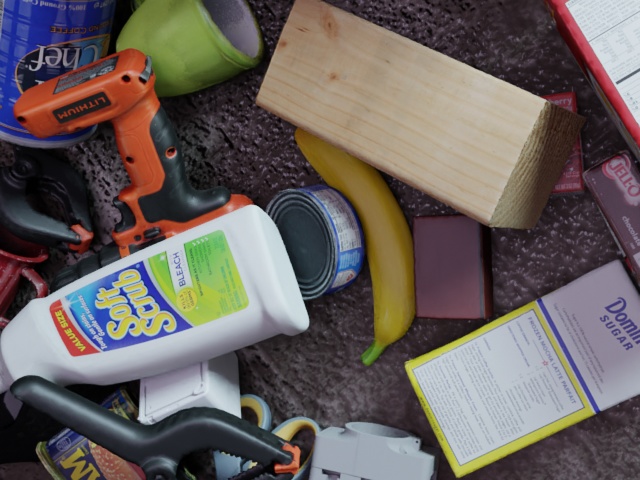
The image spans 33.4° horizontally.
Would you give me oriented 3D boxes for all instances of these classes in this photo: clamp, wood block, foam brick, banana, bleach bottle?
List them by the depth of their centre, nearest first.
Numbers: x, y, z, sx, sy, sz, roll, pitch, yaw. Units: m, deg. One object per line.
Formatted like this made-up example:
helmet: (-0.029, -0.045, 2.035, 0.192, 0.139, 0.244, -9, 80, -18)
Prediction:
wood block: (0.068, -0.092, 0.762, 0.206, 0.090, 0.090, 30, 104, 28)
clamp: (-0.122, 0.161, 0.781, 0.210, 0.036, 0.164, -12, 106, 5)
foam brick: (0.100, 0.021, 0.794, 0.051, 0.053, 0.078, -3, 86, 17)
bleach bottle: (-0.141, 0.066, 0.799, 0.251, 0.068, 0.102, -23, 68, 10)
banana: (0.035, -0.005, 0.822, 0.070, 0.037, 0.198, -17, 83, 16)
clamp: (-0.261, -0.051, 0.888, 0.120, 0.039, 0.171, -34, 77, -24)

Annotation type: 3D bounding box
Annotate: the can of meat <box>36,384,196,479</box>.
can of meat: (-0.160, 0.178, 0.848, 0.084, 0.057, 0.102, -37, 95, -8)

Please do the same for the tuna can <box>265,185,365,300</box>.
tuna can: (-0.005, 0.001, 0.816, 0.086, 0.033, 0.086, 17, 113, 46)

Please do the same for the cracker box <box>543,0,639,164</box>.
cracker box: (0.229, -0.090, 0.701, 0.072, 0.164, 0.214, -31, 80, 16)

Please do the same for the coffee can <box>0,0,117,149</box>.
coffee can: (-0.218, -0.158, 0.843, 0.103, 0.102, 0.140, 28, 124, 16)

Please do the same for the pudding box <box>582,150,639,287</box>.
pudding box: (0.225, -0.004, 0.738, 0.039, 0.090, 0.113, -28, 81, 16)

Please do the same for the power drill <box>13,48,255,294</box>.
power drill: (-0.158, -0.040, 0.826, 0.184, 0.057, 0.187, -22, 120, 5)

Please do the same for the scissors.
scissors: (-0.087, 0.198, 0.825, 0.201, 0.016, 0.096, -38, 61, -13)

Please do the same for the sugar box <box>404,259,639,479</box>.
sugar box: (0.159, 0.094, 0.778, 0.176, 0.048, 0.093, -27, 81, 11)

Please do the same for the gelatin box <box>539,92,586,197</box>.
gelatin box: (0.149, -0.067, 0.794, 0.089, 0.030, 0.073, -5, 86, 16)

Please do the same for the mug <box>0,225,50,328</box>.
mug: (-0.278, 0.028, 0.892, 0.117, 0.093, 0.081, 37, 103, 9)
